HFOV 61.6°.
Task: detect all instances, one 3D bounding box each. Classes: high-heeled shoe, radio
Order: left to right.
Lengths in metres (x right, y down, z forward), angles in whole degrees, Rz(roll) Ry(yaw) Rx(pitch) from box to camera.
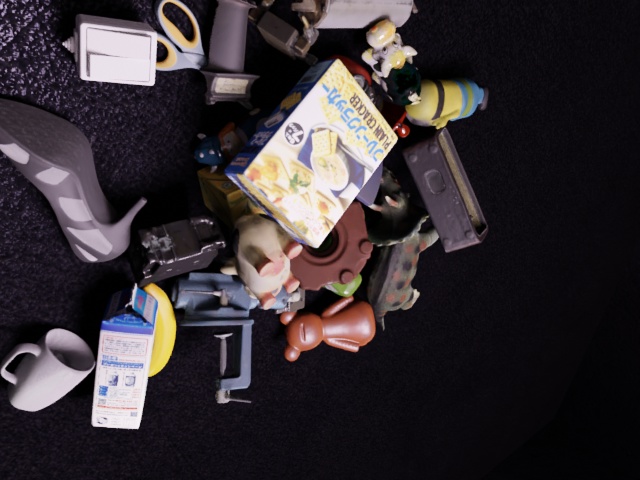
[{"bbox_3d":[-0.332,-0.062,0.657,0.145,0.086,0.248,-33,127,25],"label":"high-heeled shoe"},{"bbox_3d":[0.240,-0.097,1.022,0.073,0.229,0.131,-23,-174,27],"label":"radio"}]

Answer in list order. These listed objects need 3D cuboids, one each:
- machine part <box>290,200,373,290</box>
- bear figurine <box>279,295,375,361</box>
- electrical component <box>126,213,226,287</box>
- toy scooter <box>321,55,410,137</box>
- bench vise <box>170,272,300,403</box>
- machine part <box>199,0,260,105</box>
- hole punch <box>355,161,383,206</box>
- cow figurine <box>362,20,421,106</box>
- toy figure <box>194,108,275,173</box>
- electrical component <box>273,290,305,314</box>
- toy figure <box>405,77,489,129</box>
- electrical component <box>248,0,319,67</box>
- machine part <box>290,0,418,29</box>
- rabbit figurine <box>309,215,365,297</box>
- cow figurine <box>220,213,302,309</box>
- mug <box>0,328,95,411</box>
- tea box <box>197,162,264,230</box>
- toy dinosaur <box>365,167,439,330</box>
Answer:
[{"bbox_3d":[-0.002,-0.003,0.880,0.179,0.056,0.179,0,92,-6],"label":"machine part"},{"bbox_3d":[0.012,0.182,1.121,0.196,0.120,0.132,-10,174,-8],"label":"bear figurine"},{"bbox_3d":[-0.210,0.018,0.771,0.115,0.058,0.134,-15,168,-31],"label":"electrical component"},{"bbox_3d":[0.075,-0.216,0.854,0.075,0.135,0.183,-52,139,2],"label":"toy scooter"},{"bbox_3d":[-0.138,0.144,0.895,0.223,0.129,0.240,6,80,-38],"label":"bench vise"},{"bbox_3d":[-0.116,-0.249,0.707,0.084,0.039,0.138,-14,122,-39],"label":"machine part"},{"bbox_3d":[0.058,-0.130,0.941,0.142,0.092,0.115,27,95,-46],"label":"hole punch"},{"bbox_3d":[0.118,-0.269,0.843,0.068,0.098,0.167,-33,165,11],"label":"cow figurine"},{"bbox_3d":[-0.111,-0.150,0.788,0.154,0.064,0.058,-29,171,-28],"label":"toy figure"},{"bbox_3d":[-0.051,0.110,1.051,0.094,0.021,0.063,-13,112,-39],"label":"electrical component"},{"bbox_3d":[0.237,-0.267,1.015,0.180,0.082,0.089,-19,111,-24],"label":"toy figure"},{"bbox_3d":[-0.046,-0.283,0.726,0.045,0.102,0.078,-55,166,6],"label":"electrical component"},{"bbox_3d":[0.052,-0.349,0.781,0.243,0.079,0.079,-17,129,-34],"label":"machine part"},{"bbox_3d":[0.015,-0.006,0.995,0.159,0.121,0.170,43,67,-43],"label":"rabbit figurine"},{"bbox_3d":[-0.091,0.031,0.779,0.085,0.127,0.194,-32,156,-20],"label":"cow figurine"},{"bbox_3d":[-0.392,0.187,0.751,0.107,0.081,0.109,-46,146,7],"label":"mug"},{"bbox_3d":[-0.087,-0.091,0.821,0.170,0.098,0.068,-28,133,-24],"label":"tea box"},{"bbox_3d":[0.148,0.060,1.105,0.192,0.131,0.404,-20,127,-48],"label":"toy dinosaur"}]
